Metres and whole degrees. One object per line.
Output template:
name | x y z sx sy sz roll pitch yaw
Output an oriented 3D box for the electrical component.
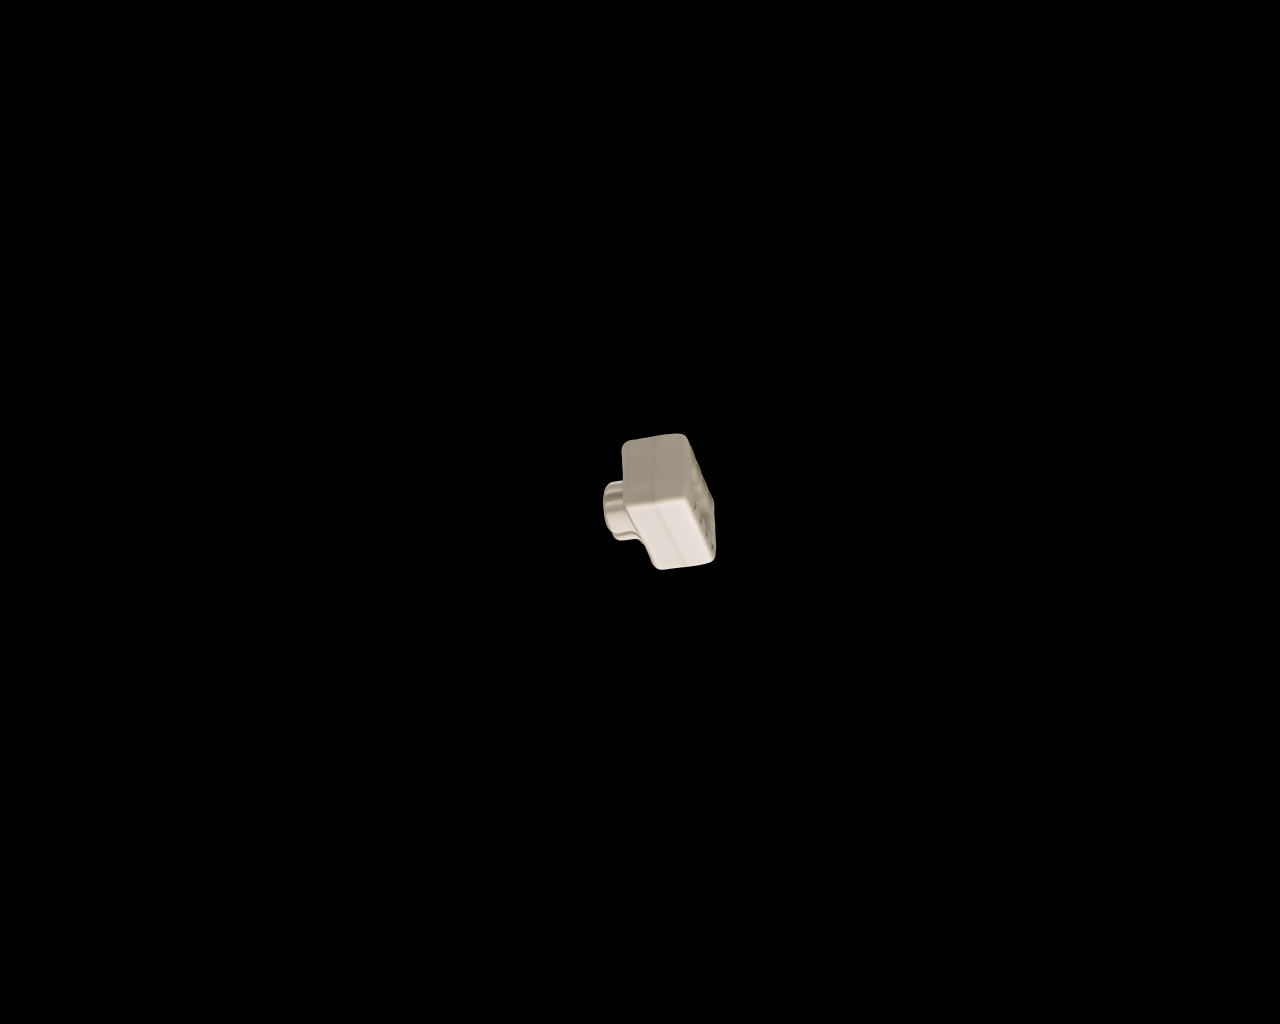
electrical component | 0.001 -0.003 0.650 0.076 0.047 0.083 -8 -31 13
